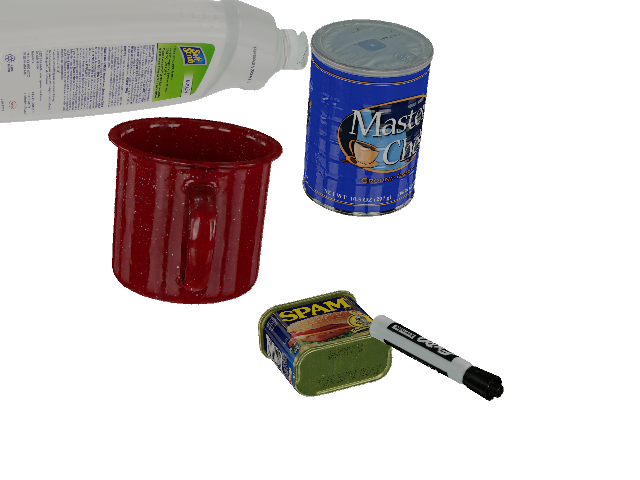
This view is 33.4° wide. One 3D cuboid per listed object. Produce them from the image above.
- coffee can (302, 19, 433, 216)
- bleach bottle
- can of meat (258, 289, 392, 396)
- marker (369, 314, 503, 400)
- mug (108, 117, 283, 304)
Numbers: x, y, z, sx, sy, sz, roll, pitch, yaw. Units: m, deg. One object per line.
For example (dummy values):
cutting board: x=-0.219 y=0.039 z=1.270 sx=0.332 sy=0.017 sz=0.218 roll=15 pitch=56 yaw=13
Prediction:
coffee can: x=0.039 y=-0.107 z=0.926 sx=0.103 sy=0.140 sz=0.103 roll=3 pitch=34 yaw=-2
bleach bottle: x=-0.134 y=-0.136 z=0.800 sx=0.250 sy=0.068 sz=0.103 roll=-3 pitch=-35 yaw=-17
can of meat: x=0.005 y=0.095 z=0.981 sx=0.102 sy=0.057 sz=0.084 roll=-12 pitch=27 yaw=-21
marker: x=0.085 y=0.086 z=0.790 sx=0.020 sy=0.020 sz=0.121 roll=0 pitch=20 yaw=-46
mug: x=-0.068 y=-0.012 z=0.573 sx=0.093 sy=0.081 sz=0.117 roll=2 pitch=20 yaw=-15
